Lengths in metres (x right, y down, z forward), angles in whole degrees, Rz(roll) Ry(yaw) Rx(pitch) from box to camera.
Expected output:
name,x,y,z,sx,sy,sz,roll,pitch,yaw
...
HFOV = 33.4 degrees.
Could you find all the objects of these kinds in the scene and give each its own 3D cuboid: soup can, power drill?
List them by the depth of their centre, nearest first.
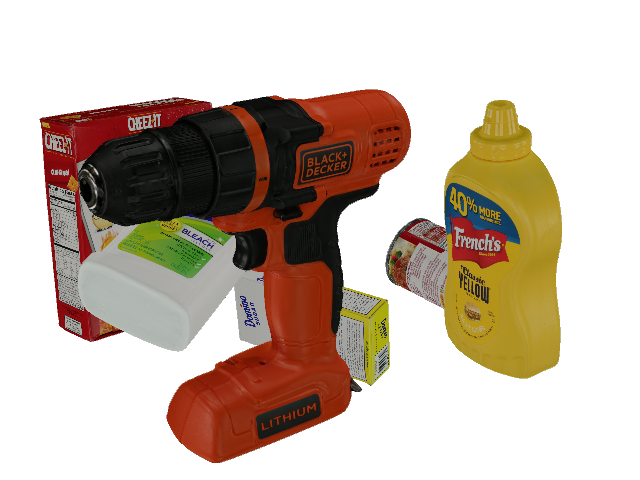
name,x,y,z,sx,sy,sz,roll,pitch,yaw
power drill,-0.037,0.019,0.548,0.184,0.188,0.057,-14,34,-35
soup can,0.119,0.028,0.964,0.068,0.068,0.102,0,21,-46

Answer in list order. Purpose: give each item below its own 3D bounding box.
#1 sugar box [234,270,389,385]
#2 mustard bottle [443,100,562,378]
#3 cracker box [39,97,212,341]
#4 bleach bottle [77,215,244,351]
name,x,y,z,sx,sy,sz,roll,pitch,yaw
sugar box,-0.010,0.087,1.164,0.176,0.093,0.048,18,37,30
mustard bottle,0.126,-0.005,0.746,0.058,0.192,0.096,-18,29,-26
cracker box,-0.186,-0.026,1.062,0.163,0.214,0.072,-16,22,-42
bleach bottle,-0.090,-0.024,0.886,0.102,0.068,0.250,24,47,10
